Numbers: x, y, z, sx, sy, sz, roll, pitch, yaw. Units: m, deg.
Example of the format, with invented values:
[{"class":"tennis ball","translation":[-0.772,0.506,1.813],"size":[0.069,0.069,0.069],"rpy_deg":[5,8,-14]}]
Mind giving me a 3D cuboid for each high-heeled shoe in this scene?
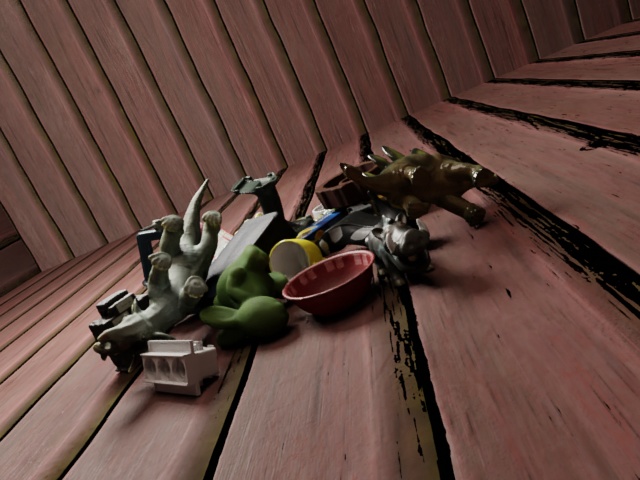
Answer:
[{"class":"high-heeled shoe","translation":[0.092,0.008,1.037],"size":[0.086,0.145,0.248],"rpy_deg":[-32,-11,-40]}]

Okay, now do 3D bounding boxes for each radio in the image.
[{"class":"radio","translation":[-0.157,0.051,1.087],"size":[0.131,0.073,0.229],"rpy_deg":[-9,38,51]}]

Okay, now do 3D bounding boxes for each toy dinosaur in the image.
[{"class":"toy dinosaur","translation":[0.212,-0.110,0.972],"size":[0.471,0.105,0.199],"rpy_deg":[3,24,-36]},{"class":"toy dinosaur","translation":[-0.261,0.066,0.990],"size":[0.405,0.131,0.192],"rpy_deg":[-77,14,-52]}]

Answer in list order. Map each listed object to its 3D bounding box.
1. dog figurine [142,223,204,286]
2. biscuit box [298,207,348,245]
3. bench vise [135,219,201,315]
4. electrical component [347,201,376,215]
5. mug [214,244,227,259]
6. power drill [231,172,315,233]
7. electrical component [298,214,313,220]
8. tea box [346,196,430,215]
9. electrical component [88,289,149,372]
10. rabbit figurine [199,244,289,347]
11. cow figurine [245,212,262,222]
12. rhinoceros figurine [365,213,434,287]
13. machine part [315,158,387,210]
[{"class":"dog figurine","translation":[-0.350,0.068,1.398],"size":[0.219,0.108,0.191],"rpy_deg":[-45,-7,-19]},{"class":"biscuit box","translation":[-0.002,-0.004,1.187],"size":[0.059,0.062,0.203],"rpy_deg":[-8,22,46]},{"class":"bench vise","translation":[-0.342,0.079,1.122],"size":[0.224,0.240,0.129],"rpy_deg":[-7,12,3]},{"class":"electrical component","translation":[0.098,-0.034,1.118],"size":[0.048,0.074,0.119],"rpy_deg":[-23,17,0]},{"class":"mug","translation":[-0.210,0.049,1.271],"size":[0.107,0.081,0.109],"rpy_deg":[-45,-19,-30]},{"class":"power drill","translation":[-0.134,-0.050,1.283],"size":[0.232,0.207,0.086],"rpy_deg":[-8,25,28]},{"class":"electrical component","translation":[-0.052,-0.027,1.385],"size":[0.102,0.045,0.078],"rpy_deg":[-31,14,-25]},{"class":"tea box","translation":[0.156,-0.081,1.200],"size":[0.170,0.068,0.098],"rpy_deg":[-18,16,25]},{"class":"electrical component","translation":[-0.364,0.164,1.019],"size":[0.058,0.134,0.115],"rpy_deg":[-13,16,36]},{"class":"rabbit figurine","translation":[-0.119,0.104,0.894],"size":[0.159,0.121,0.170],"rpy_deg":[-30,30,-9]},{"class":"cow figurine","translation":[-0.165,-0.009,1.442],"size":[0.098,0.068,0.167],"rpy_deg":[25,28,11]},{"class":"rhinoceros figurine","translation":[0.126,0.009,0.841],"size":[0.073,0.112,0.190],"rpy_deg":[-23,6,-7]},{"class":"machine part","translation":[0.078,-0.126,1.232],"size":[0.179,0.056,0.179],"rpy_deg":[-23,16,7]}]
